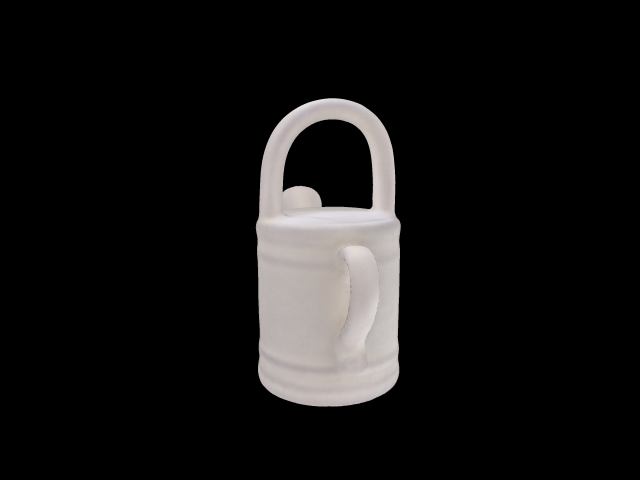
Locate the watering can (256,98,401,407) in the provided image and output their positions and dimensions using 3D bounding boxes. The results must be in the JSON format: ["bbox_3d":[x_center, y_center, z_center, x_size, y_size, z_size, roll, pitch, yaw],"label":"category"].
[{"bbox_3d":[0.002,0.002,0.399,0.101,0.194,0.172,-8,13,-36],"label":"watering can"}]
